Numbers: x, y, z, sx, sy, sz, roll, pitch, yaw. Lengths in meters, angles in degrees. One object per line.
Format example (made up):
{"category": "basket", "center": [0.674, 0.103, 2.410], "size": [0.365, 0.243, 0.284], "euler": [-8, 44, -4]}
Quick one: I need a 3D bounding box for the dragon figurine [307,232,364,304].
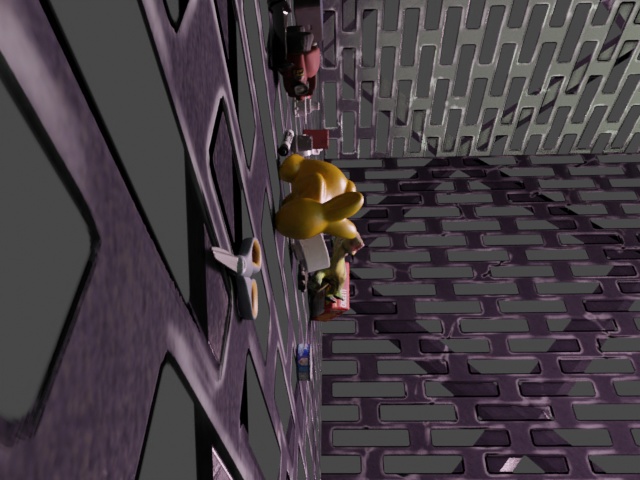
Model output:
{"category": "dragon figurine", "center": [0.046, 0.059, 1.591], "size": [0.246, 0.122, 0.407], "euler": [-68, -170, -14]}
